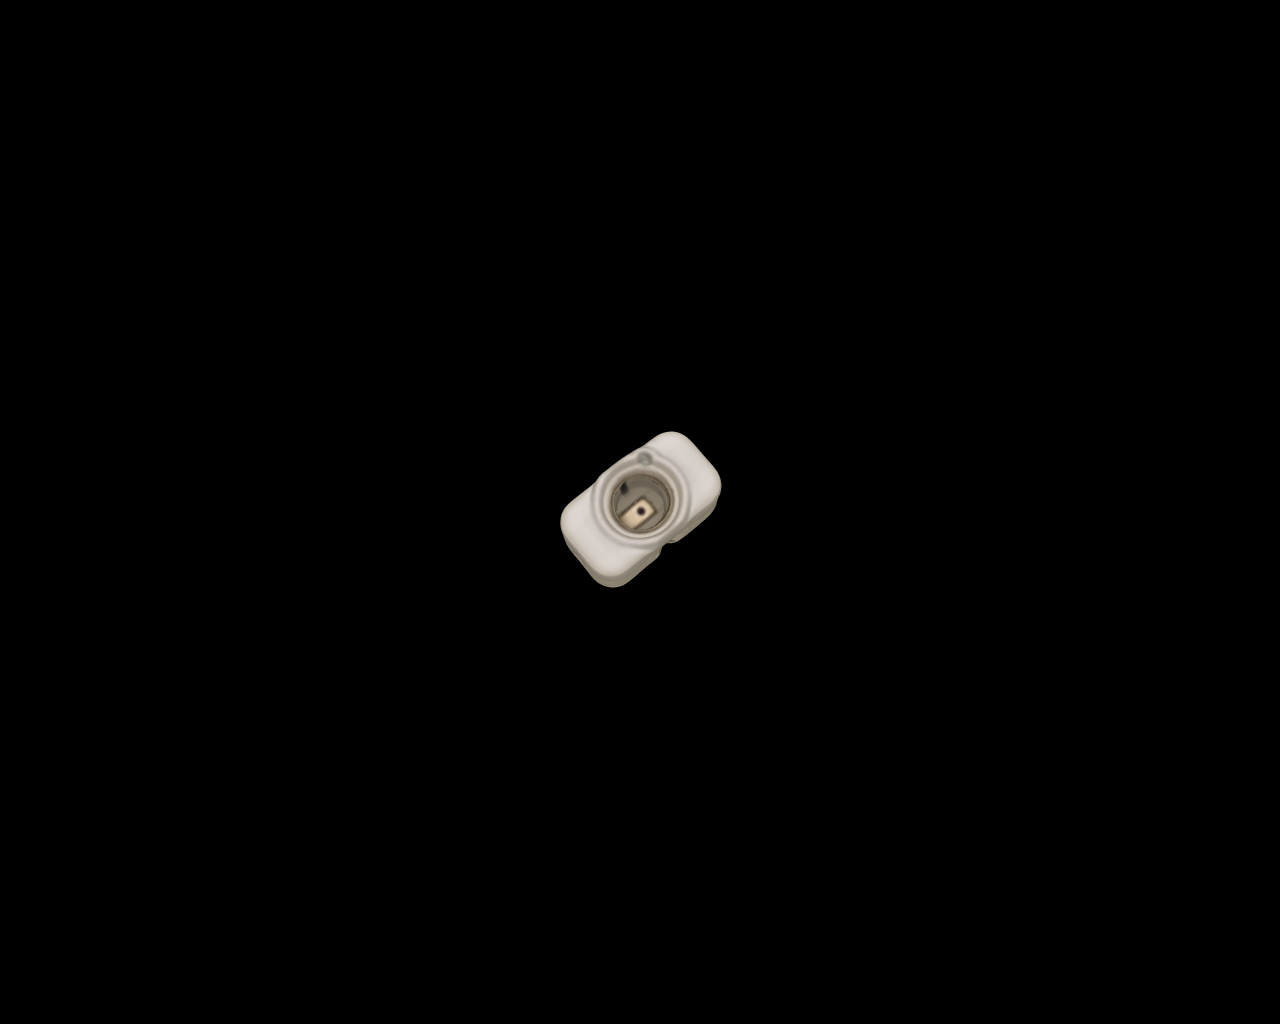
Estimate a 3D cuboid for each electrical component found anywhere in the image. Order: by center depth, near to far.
[{"bbox_3d":[0.001,-0.003,0.650,0.095,0.054,0.059,-38,-9,-7],"label":"electrical component"}]
